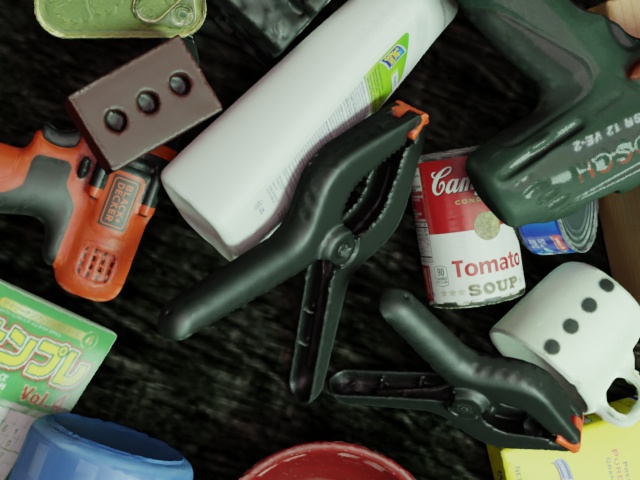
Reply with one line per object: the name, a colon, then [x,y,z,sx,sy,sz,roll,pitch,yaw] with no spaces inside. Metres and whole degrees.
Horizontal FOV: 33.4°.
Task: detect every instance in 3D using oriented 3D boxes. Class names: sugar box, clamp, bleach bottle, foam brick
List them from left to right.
foam brick: [-0.106,-0.080,0.641,0.078,0.051,0.053,-33,99,-14]
clamp: [-0.004,0.001,0.668,0.164,0.036,0.210,25,96,-53]
bleach bottle: [0.010,-0.099,0.695,0.068,0.102,0.250,41,80,15]
clamp: [0.095,0.089,0.693,0.171,0.120,0.039,15,54,3]
sugar box: [0.214,0.163,0.752,0.176,0.048,0.093,-15,94,-5]

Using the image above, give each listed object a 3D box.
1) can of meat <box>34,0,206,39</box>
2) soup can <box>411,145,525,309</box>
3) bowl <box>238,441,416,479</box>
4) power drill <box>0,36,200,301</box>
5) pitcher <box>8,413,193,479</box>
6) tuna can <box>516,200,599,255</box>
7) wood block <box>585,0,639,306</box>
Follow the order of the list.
can of meat: [-0.124,-0.170,0.665,0.102,0.084,0.057,-2,129,-8]
soup can: [0.098,-0.010,0.717,0.068,0.068,0.102,-10,95,-7]
bowl: [0.001,0.211,0.719,0.162,0.055,0.162,0,90,-6]
power drill: [-0.183,-0.072,0.675,0.187,0.057,0.184,20,88,-13]
pitcher: [-0.175,0.235,0.661,0.145,0.149,0.243,19,87,5]
tuna can: [0.157,-0.033,0.715,0.034,0.086,0.086,-6,95,32]
wood block: [0.238,-0.062,0.721,0.090,0.091,0.206,-14,95,-7]
